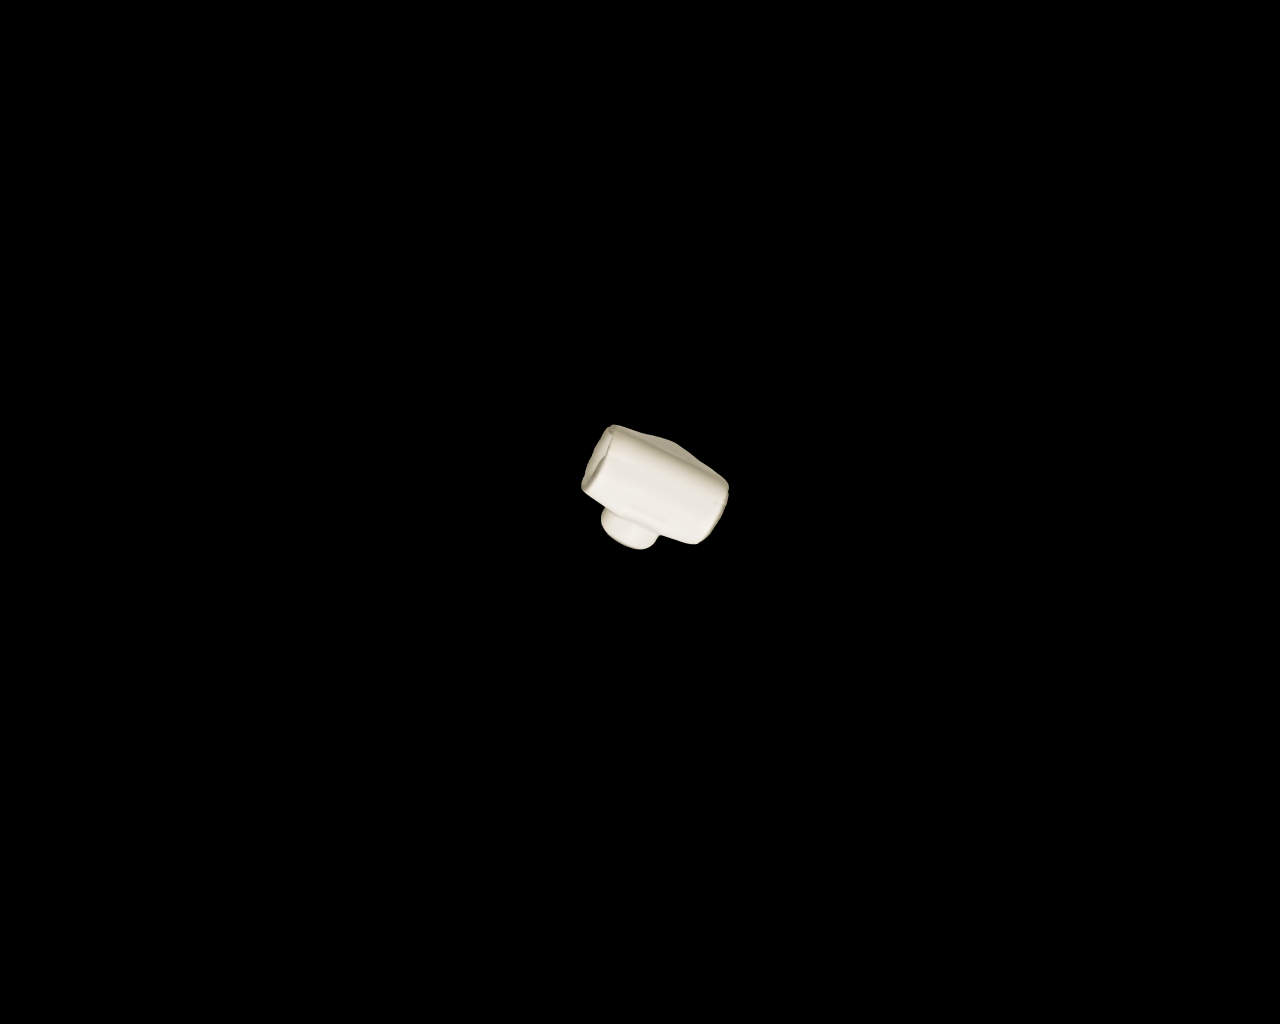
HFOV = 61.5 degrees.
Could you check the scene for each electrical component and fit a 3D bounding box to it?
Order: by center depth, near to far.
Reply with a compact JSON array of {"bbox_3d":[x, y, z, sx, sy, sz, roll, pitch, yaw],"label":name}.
[{"bbox_3d":[0.001,-0.003,0.650,0.077,0.079,0.043,25,27,-14],"label":"electrical component"}]
